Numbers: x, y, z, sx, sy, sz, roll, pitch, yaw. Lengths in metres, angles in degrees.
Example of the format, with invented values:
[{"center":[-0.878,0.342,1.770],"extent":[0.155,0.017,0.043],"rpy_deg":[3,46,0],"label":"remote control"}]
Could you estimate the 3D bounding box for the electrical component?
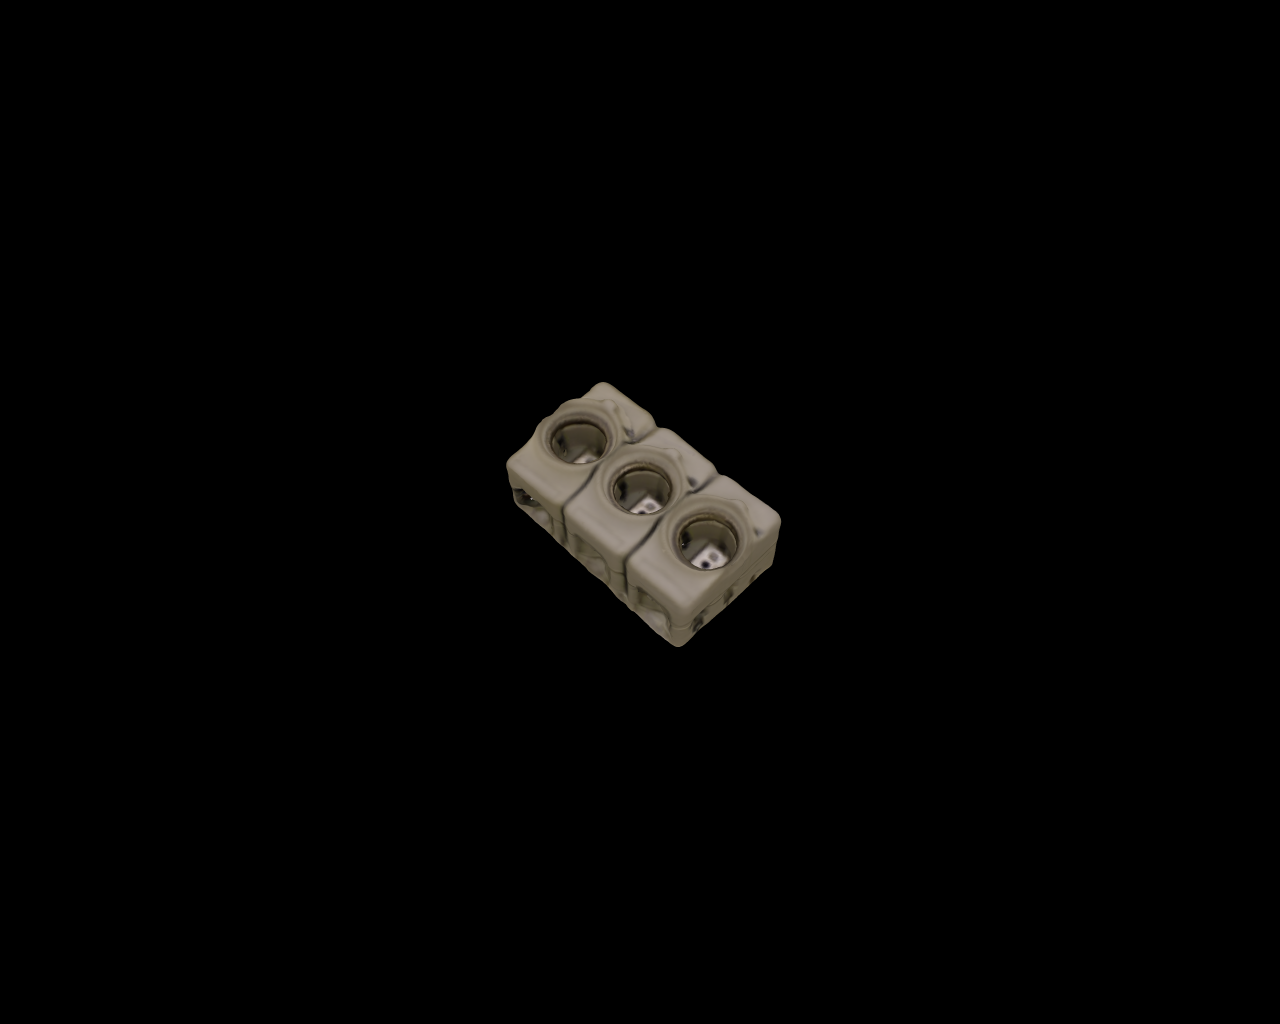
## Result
[{"center":[0.001,-0.003,0.650],"extent":[0.150,0.090,0.061],"rpy_deg":[39,-24,22],"label":"electrical component"}]
